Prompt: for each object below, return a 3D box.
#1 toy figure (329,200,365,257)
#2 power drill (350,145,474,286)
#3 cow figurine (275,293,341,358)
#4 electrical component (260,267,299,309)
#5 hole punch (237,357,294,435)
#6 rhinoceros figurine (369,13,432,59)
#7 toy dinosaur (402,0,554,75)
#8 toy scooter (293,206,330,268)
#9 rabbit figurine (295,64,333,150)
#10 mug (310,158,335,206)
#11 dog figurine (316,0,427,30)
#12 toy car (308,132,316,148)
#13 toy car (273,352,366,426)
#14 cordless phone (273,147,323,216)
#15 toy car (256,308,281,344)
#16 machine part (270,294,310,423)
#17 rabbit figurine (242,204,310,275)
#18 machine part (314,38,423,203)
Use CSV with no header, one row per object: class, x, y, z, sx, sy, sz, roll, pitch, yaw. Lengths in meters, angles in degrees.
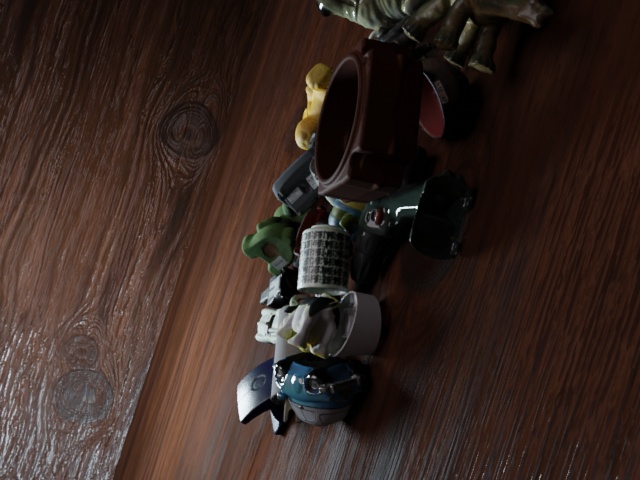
toy figure,0.063,-0.065,0.906,0.180,0.089,0.082,-64,30,14
power drill,0.121,-0.025,0.762,0.207,0.086,0.232,-152,79,-76
cow figurine,-0.020,0.125,0.851,0.098,0.068,0.167,-65,16,-9
electrical component,-0.089,0.117,1.193,0.119,0.048,0.075,-47,32,49
hole punch,-0.098,0.289,1.026,0.115,0.092,0.142,-61,19,17
rhinoceros figurine,0.129,-0.322,0.921,0.112,0.073,0.190,-32,26,24
toy dinosaur,0.216,-0.349,0.749,0.198,0.105,0.472,-55,20,20
toy scooter,-0.002,-0.003,1.044,0.184,0.075,0.135,-173,102,-73
rabbit figurine,-0.002,-0.275,1.174,0.173,0.122,0.162,-62,8,-1
mug,0.047,-0.111,0.982,0.107,0.110,0.081,67,-170,-48
dog figurine,0.104,-0.454,0.981,0.172,0.190,0.121,-49,31,43
toy car,0.045,-0.195,1.058,0.202,0.089,0.053,-175,101,-70
toy car,0.002,0.230,0.824,0.162,0.109,0.102,1,97,57
cordless phone,-0.004,-0.132,1.129,0.146,0.089,0.184,-42,-2,24
toy car,-0.092,0.183,1.136,0.202,0.056,0.073,-16,59,65
machine part,-0.044,0.205,0.967,0.079,0.079,0.243,-46,33,49
rabbit figurine,-0.086,-0.033,1.225,0.159,0.121,0.170,-51,15,37
machine part,0.059,-0.161,0.759,0.201,0.087,0.201,164,112,-71
